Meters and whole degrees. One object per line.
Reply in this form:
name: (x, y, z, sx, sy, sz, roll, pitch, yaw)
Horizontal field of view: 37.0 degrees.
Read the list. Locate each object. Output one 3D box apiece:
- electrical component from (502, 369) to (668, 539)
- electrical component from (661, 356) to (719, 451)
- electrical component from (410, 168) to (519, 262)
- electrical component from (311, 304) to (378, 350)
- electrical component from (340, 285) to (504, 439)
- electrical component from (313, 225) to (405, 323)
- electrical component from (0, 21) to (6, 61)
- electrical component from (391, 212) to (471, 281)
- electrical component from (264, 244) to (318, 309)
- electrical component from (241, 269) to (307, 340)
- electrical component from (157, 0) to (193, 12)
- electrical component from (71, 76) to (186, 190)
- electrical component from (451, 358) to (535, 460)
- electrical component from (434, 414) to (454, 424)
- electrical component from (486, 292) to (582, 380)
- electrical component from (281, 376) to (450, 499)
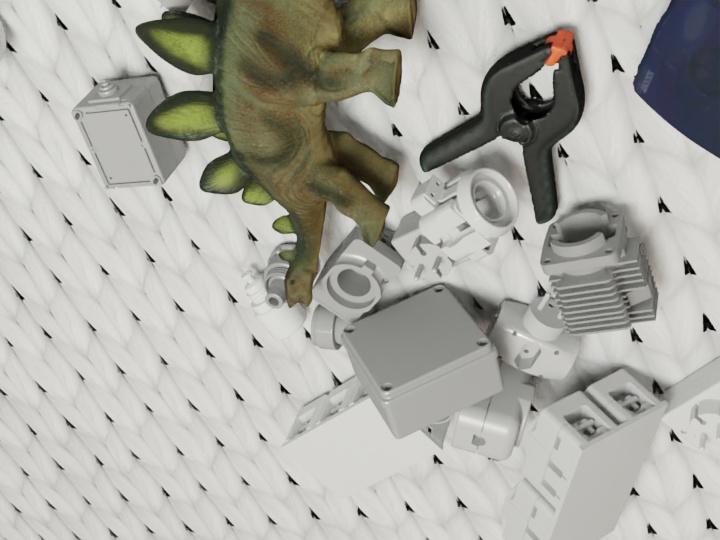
electrical component: (0.200, 0.185, 0.990, 0.060, 0.105, 0.186, 45, 143, 36)
electrical component: (0.306, 0.125, 0.931, 0.047, 0.075, 0.083, 38, 131, -9)
electrical component: (0.088, -0.047, 0.851, 0.078, 0.058, 0.057, 39, 143, -17)
electrical component: (-0.014, 0.055, 1.016, 0.055, 0.045, 0.045, 5, 129, 17)
electrical component: (0.053, 0.078, 0.942, 0.109, 0.108, 0.056, -24, 126, -9)
electrical component: (0.000, 0.000, 0.960, 0.050, 0.055, 0.089, 34, 131, -8)
electrical component: (-0.349, -0.202, 0.899, 0.060, 0.108, 0.108, -30, 113, 30)
electrical component: (0.064, -0.018, 0.907, 0.066, 0.076, 0.047, -25, 115, 34)
electrical component: (-0.069, 0.010, 0.989, 0.048, 0.062, 0.048, 11, 130, 13)
electrical component: (-0.085, 0.032, 1.027, 0.040, 0.040, 0.078, -24, 116, 34)
electrical component: (-0.148, -0.234, 0.835, 0.055, 0.048, 0.066, 31, 132, -15)
electrical component: (-0.199, -0.126, 0.930, 0.062, 0.061, 0.096, -2, 126, 22)
electrical component: (0.125, 0.124, 0.986, 0.059, 0.095, 0.053, 15, 131, 9)
electrical component: (0.057, 0.098, 1.003, 0.079, 0.077, 0.044, 9, 130, 14)
electrical component: (0.159, 0.051, 0.948, 0.077, 0.043, 0.079, 25, 132, 1)
electrical component: (0.008, 0.157, 1.079, 0.089, 0.061, 0.150, 44, 129, -16)
